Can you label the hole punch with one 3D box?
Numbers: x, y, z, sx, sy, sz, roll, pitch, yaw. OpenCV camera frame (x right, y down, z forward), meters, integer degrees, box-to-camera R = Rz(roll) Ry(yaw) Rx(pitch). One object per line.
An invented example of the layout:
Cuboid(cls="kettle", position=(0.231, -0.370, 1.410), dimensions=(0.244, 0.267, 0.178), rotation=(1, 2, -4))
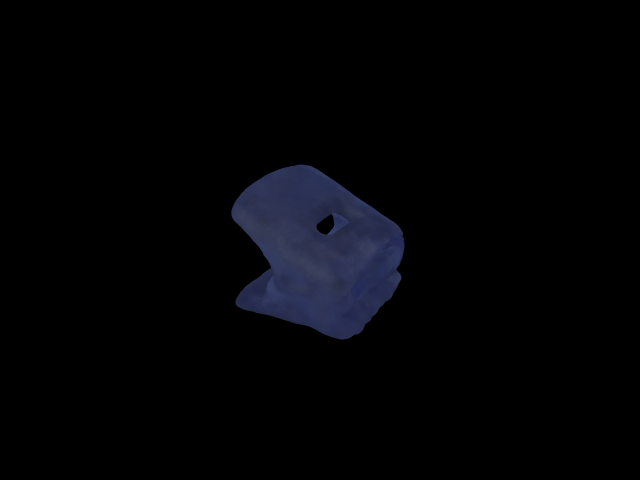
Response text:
Cuboid(cls="hole punch", position=(0.004, 0.001, 0.400), dimensions=(0.100, 0.091, 0.109), rotation=(12, 27, 25))
